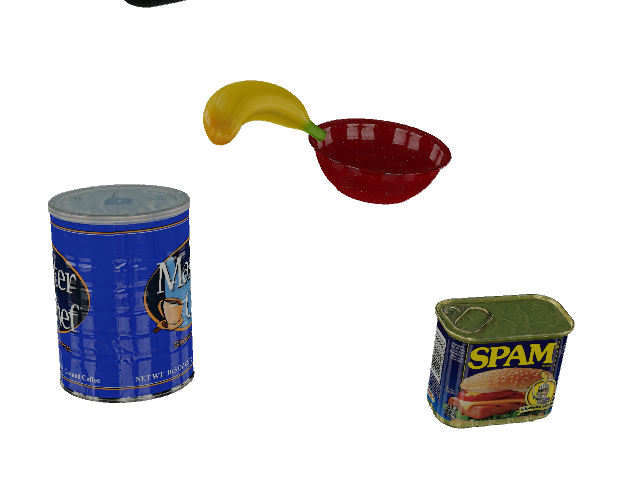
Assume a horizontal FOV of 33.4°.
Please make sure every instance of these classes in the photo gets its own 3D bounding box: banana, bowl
[{"bbox_3d":[-0.059,-0.117,0.965,0.070,0.037,0.197,37,22,19],"label":"banana"},{"bbox_3d":[0.063,-0.085,1.204,0.162,0.055,0.162,6,27,-3],"label":"bowl"}]

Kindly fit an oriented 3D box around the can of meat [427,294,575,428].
[{"bbox_3d":[0.135,0.093,0.816,0.102,0.084,0.057,-2,28,-14],"label":"can of meat"}]

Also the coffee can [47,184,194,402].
[{"bbox_3d":[-0.147,0.037,0.799,0.103,0.140,0.103,0,15,0],"label":"coffee can"}]

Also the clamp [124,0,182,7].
[{"bbox_3d":[-0.022,-0.150,0.558,0.171,0.039,0.120,4,42,10],"label":"clamp"}]
